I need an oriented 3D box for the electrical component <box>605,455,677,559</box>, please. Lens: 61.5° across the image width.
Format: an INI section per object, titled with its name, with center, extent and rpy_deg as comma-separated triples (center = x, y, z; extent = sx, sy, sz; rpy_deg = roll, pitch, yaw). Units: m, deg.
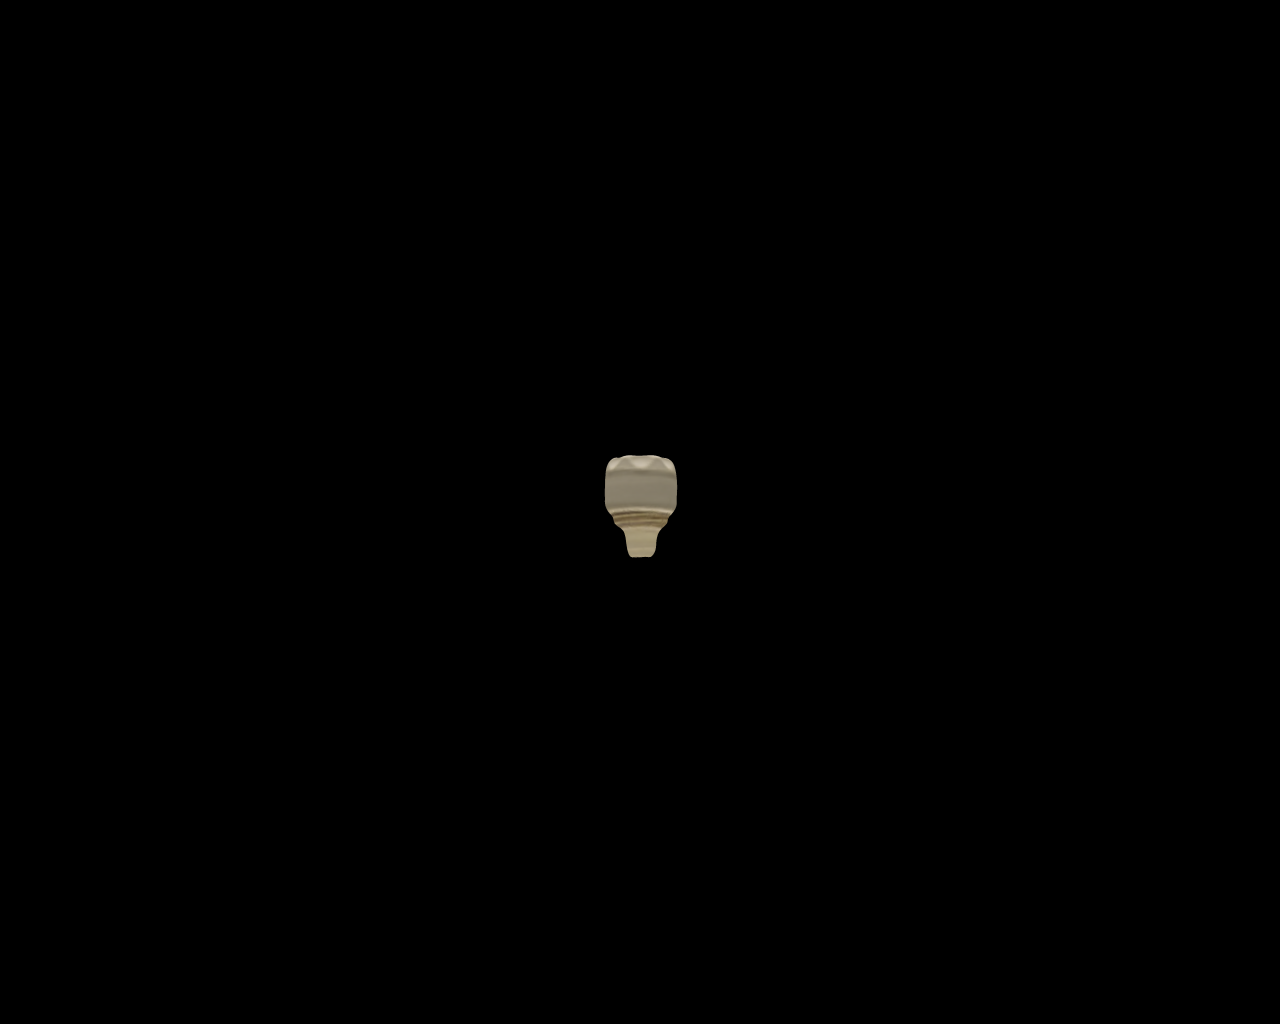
[electrical component]
center = 0.001, -0.003, 0.650
extent = 0.043, 0.062, 0.043
rpy_deg = 0, -5, 0
